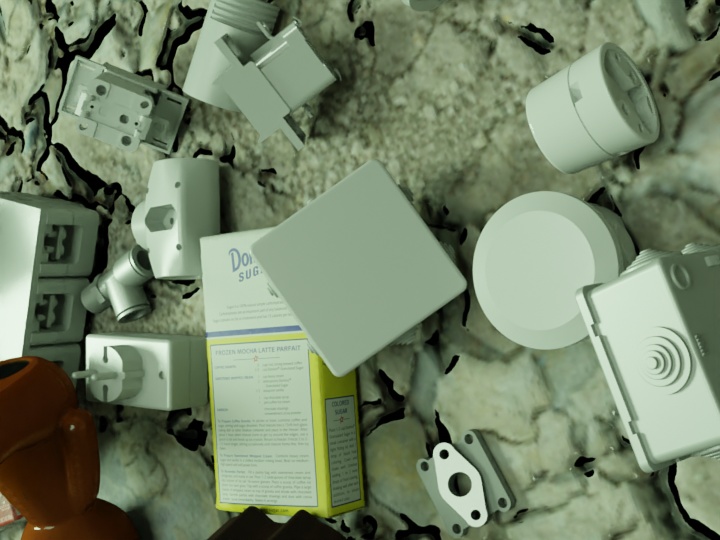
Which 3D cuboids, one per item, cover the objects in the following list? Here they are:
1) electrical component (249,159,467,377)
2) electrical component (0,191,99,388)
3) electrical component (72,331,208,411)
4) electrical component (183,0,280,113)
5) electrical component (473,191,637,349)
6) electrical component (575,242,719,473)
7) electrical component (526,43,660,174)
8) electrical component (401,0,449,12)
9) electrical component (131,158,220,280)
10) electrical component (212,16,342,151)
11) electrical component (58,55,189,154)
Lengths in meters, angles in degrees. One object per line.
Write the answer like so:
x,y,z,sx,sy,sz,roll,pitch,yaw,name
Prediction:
0.000,0.000,0.607,0.100,0.048,0.099,-35,85,1,electrical component
-0.250,0.022,0.800,0.089,0.062,0.150,14,99,34,electrical component
-0.159,0.069,0.729,0.083,0.076,0.047,1,91,35,electrical component
-0.081,-0.147,0.693,0.043,0.043,0.081,29,106,31,electrical component
0.104,0.000,0.561,0.080,0.051,0.080,0,91,35,electrical component
0.157,0.037,0.497,0.048,0.100,0.099,-31,73,44,electrical component
0.118,-0.081,0.549,0.047,0.055,0.055,-26,76,36,electrical component
0.031,-0.182,0.614,0.045,0.045,0.055,-42,68,28,electrical component
-0.127,-0.032,0.726,0.079,0.043,0.077,-5,85,44,electrical component
-0.050,-0.117,0.656,0.064,0.042,0.081,-36,104,9,electrical component
-0.162,-0.110,0.729,0.081,0.063,0.042,20,105,-9,electrical component
